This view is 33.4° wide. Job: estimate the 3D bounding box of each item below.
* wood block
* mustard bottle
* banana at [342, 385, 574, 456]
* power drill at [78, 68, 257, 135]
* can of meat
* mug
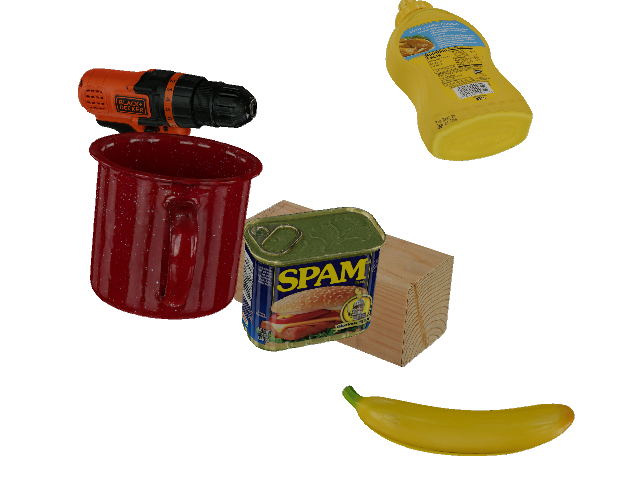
[{"bbox_3d":[0.019,0.039,1.079,0.206,0.091,0.090,20,31,30],"label":"wood block"},{"bbox_3d":[0.113,-0.159,0.981,0.096,0.192,0.058,-13,-37,-13],"label":"mustard bottle"},{"bbox_3d":[0.117,0.148,0.878,0.197,0.037,0.069,7,36,-2],"label":"banana"},{"bbox_3d":[-0.145,-0.079,1.062,0.185,0.188,0.057,10,30,20],"label":"power drill"},{"bbox_3d":[-0.008,0.029,0.786,0.102,0.084,0.057,-8,36,-19],"label":"can of meat"},{"bbox_3d":[-0.080,-0.004,0.575,0.093,0.081,0.117,3,20,-17],"label":"mug"}]
